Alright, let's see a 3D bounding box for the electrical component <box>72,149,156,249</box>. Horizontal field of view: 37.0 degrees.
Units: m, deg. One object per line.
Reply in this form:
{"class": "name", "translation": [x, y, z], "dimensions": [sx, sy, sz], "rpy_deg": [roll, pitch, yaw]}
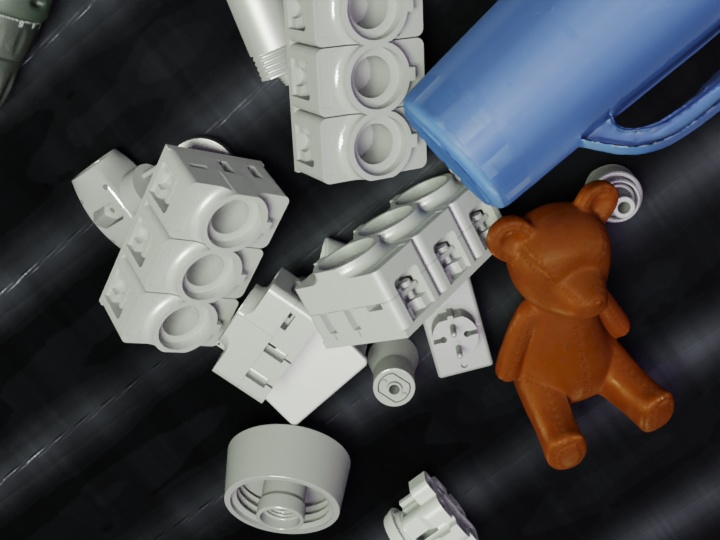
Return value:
{"class": "electrical component", "translation": [-0.179, -0.060, 0.859], "dimensions": [0.079, 0.043, 0.077], "rpy_deg": [-24, 109, 38]}

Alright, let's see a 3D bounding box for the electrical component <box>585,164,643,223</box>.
{"class": "electrical component", "translation": [0.203, -0.058, 0.852], "dimensions": [0.043, 0.062, 0.043], "rpy_deg": [0, 109, 1]}

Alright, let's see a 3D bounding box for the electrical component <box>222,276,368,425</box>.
{"class": "electrical component", "translation": [-0.052, 0.066, 0.904], "dimensions": [0.100, 0.048, 0.099], "rpy_deg": [-42, 100, 16]}

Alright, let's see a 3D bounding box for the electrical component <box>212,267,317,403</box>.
{"class": "electrical component", "translation": [-0.073, 0.049, 0.846], "dimensions": [0.056, 0.050, 0.089], "rpy_deg": [34, 108, -6]}

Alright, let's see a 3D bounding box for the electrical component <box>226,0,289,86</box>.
{"class": "electrical component", "translation": [-0.068, -0.180, 0.824], "dimensions": [0.043, 0.043, 0.081], "rpy_deg": [-20, 108, 8]}

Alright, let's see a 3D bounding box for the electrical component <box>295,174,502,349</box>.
{"class": "electrical component", "translation": [0.033, -0.011, 0.815], "dimensions": [0.089, 0.150, 0.061], "rpy_deg": [-12, 112, 46]}

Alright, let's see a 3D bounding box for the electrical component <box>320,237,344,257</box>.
{"class": "electrical component", "translation": [0.000, 0.000, 0.888], "dimensions": [0.065, 0.044, 0.044], "rpy_deg": [9, 109, -7]}

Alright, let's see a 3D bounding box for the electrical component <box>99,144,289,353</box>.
{"class": "electrical component", "translation": [-0.130, -0.013, 0.843], "dimensions": [0.089, 0.061, 0.150], "rpy_deg": [6, 123, -40]}

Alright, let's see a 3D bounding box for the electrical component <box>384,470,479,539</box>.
{"class": "electrical component", "translation": [0.059, 0.226, 0.957], "dimensions": [0.057, 0.058, 0.078], "rpy_deg": [-38, 105, 10]}

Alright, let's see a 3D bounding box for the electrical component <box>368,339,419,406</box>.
{"class": "electrical component", "translation": [0.028, 0.086, 0.904], "dimensions": [0.044, 0.065, 0.044], "rpy_deg": [0, 109, 1]}

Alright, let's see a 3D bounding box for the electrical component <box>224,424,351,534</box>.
{"class": "electrical component", "translation": [-0.064, 0.186, 0.919], "dimensions": [0.108, 0.060, 0.108], "rpy_deg": [4, 139, 3]}

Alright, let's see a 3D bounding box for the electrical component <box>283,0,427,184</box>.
{"class": "electrical component", "translation": [-0.001, -0.147, 0.806], "dimensions": [0.089, 0.062, 0.150], "rpy_deg": [-13, 111, -26]}

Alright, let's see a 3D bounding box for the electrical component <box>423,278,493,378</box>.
{"class": "electrical component", "translation": [0.077, 0.048, 0.884], "dimensions": [0.047, 0.075, 0.083], "rpy_deg": [-15, 108, 6]}

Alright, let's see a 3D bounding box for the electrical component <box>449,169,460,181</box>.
{"class": "electrical component", "translation": [0.102, -0.093, 0.854], "dimensions": [0.044, 0.044, 0.065], "rpy_deg": [41, 110, -12]}
